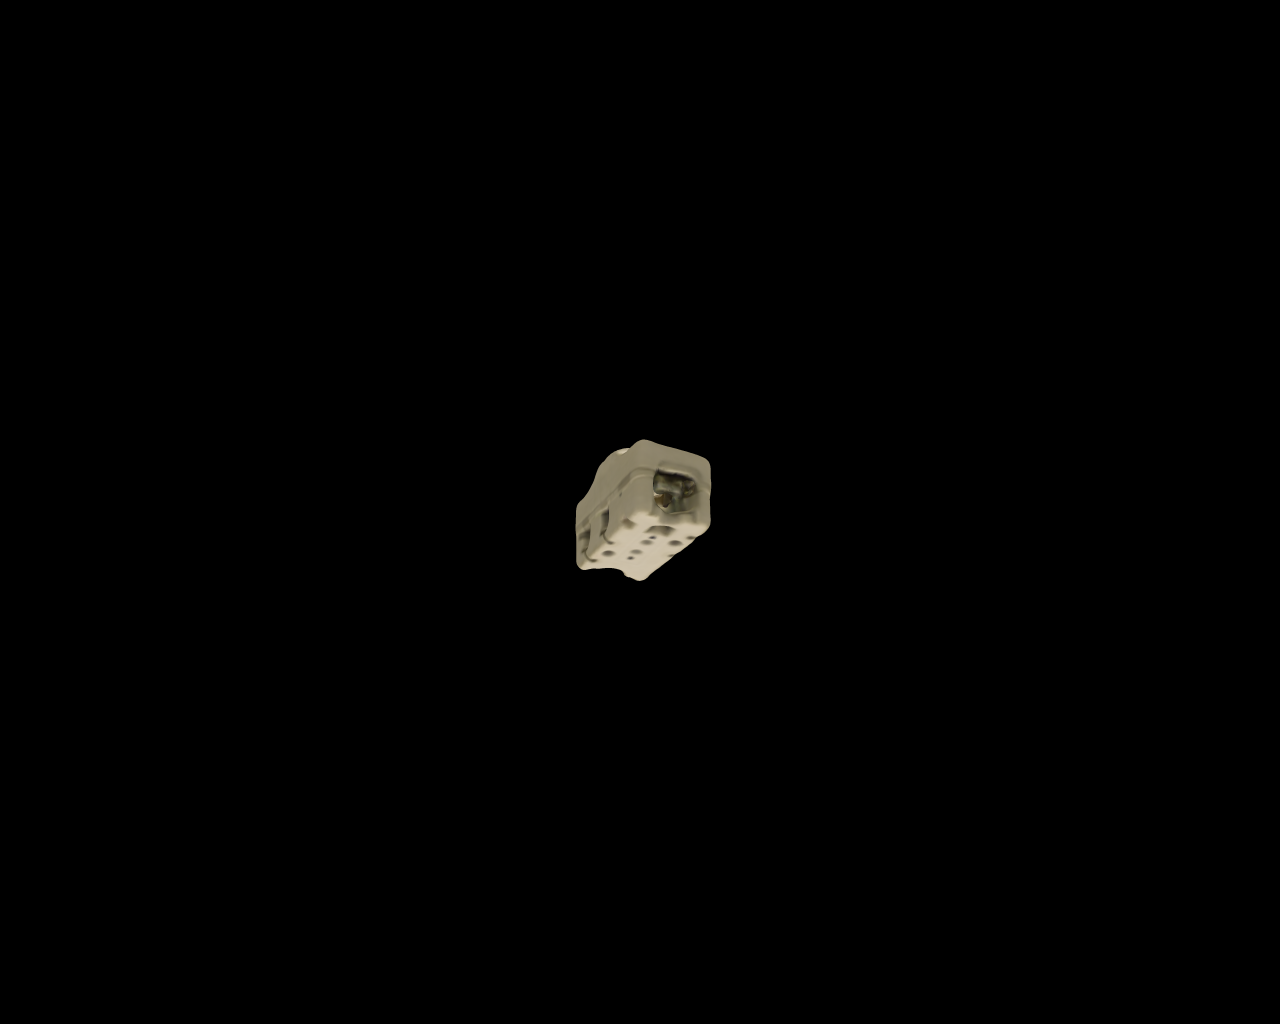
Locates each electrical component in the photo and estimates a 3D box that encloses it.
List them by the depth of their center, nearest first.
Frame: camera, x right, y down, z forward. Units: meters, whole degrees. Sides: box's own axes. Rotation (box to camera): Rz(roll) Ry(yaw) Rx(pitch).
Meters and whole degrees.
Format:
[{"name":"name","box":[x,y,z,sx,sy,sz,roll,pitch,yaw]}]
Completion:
[{"name":"electrical component","box":[0.001,-0.003,0.650,0.050,0.056,0.089,14,-32,-24]}]
